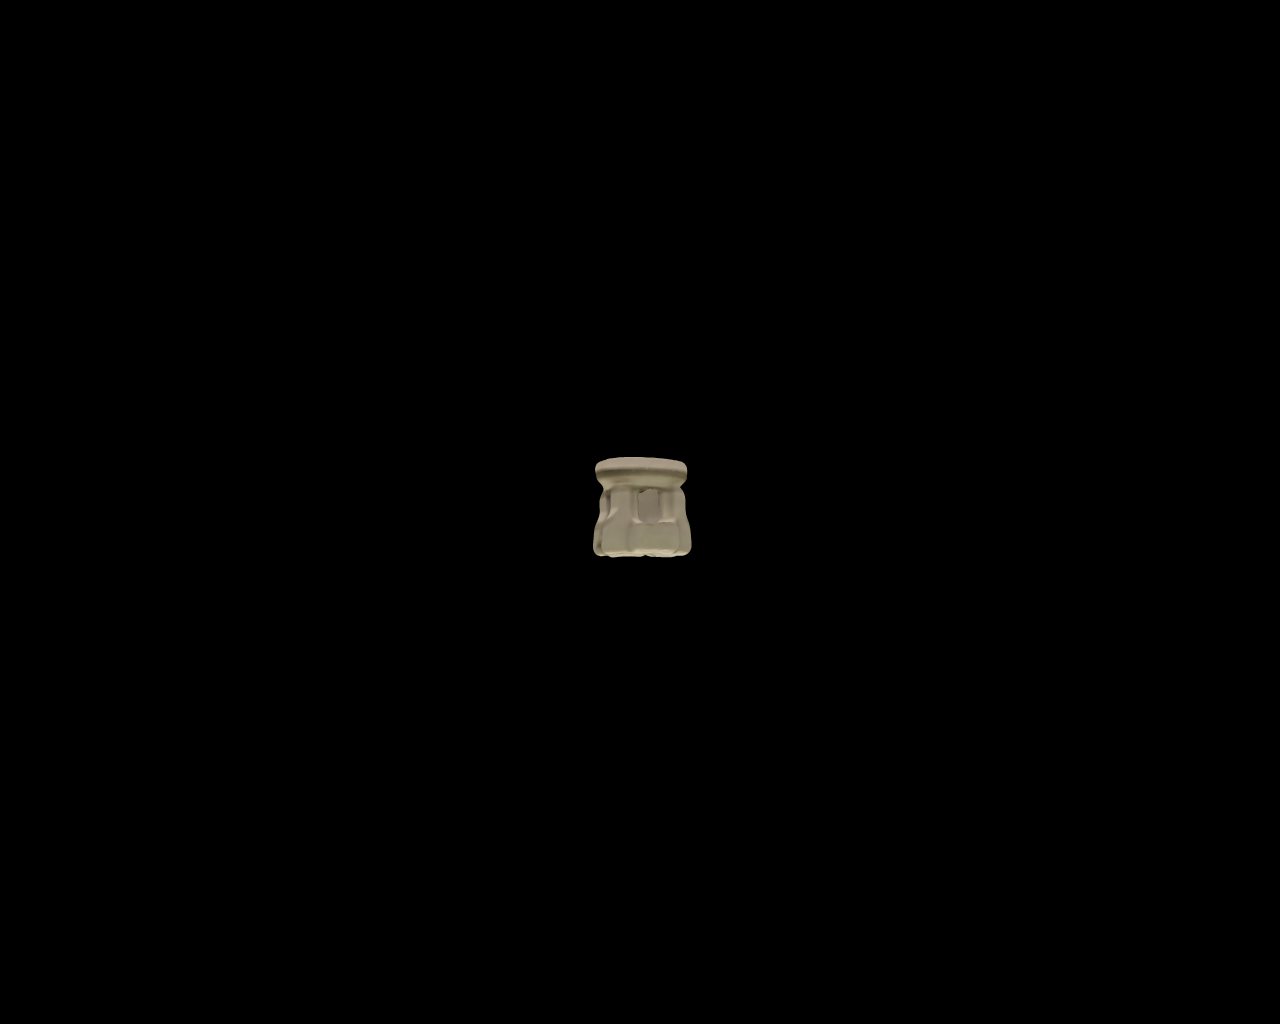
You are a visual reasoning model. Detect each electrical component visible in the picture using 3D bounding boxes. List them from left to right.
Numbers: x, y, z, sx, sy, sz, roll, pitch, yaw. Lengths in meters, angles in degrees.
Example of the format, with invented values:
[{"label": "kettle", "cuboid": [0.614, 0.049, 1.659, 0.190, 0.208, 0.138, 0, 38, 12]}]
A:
[{"label": "electrical component", "cuboid": [0.001, -0.003, 0.650, 0.058, 0.057, 0.078, 1, -5, -15]}]
